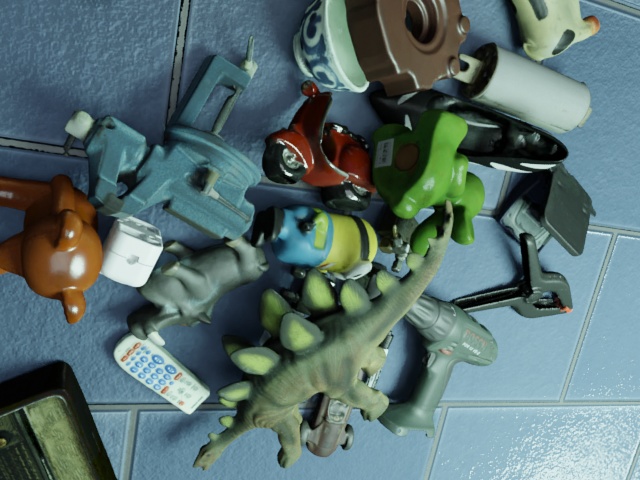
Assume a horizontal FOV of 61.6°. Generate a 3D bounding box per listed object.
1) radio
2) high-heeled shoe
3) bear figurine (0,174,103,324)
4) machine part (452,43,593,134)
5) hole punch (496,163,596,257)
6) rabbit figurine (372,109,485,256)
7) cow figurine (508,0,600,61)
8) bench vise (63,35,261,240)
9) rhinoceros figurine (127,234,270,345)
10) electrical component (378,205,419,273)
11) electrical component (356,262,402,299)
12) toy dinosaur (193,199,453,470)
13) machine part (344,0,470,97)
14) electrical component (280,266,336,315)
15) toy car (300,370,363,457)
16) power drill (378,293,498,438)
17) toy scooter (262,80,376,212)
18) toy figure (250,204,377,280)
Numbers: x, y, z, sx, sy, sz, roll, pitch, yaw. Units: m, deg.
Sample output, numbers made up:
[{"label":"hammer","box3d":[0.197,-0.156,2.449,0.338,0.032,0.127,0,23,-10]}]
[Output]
[{"label":"radio","box3d":[-0.346,0.280,0.675,0.131,0.073,0.229,-16,110,-14]},{"label":"high-heeled shoe","box3d":[0.193,-0.141,0.695,0.249,0.145,0.086,11,101,-23]},{"label":"bear figurine","box3d":[-0.288,0.005,0.546,0.132,0.196,0.120,-2,110,-17]},{"label":"machine part","box3d":[0.286,-0.207,0.744,0.243,0.079,0.079,13,101,-21]},{"label":"hole punch","box3d":[0.346,-0.043,0.821,0.142,0.092,0.116,37,66,-22]},{"label":"rabbit figurine","box3d":[0.159,-0.064,0.681,0.170,0.121,0.159,20,62,-40]},{"label":"cow figurine","box3d":[0.278,-0.332,0.704,0.127,0.086,0.194,-35,115,-13]},{"label":"bench vise","box3d":[-0.150,-0.118,0.605,0.223,0.129,0.240,29,75,-15]},{"label":"rhinoceros figurine","box3d":[-0.158,0.055,0.678,0.190,0.073,0.112,-31,124,-10]},{"label":"electrical component","box3d":[0.114,-0.016,0.741,0.078,0.045,0.102,51,52,-32]},{"label":"electrical component","box3d":[0.065,0.092,0.760,0.048,0.075,0.119,18,95,-22]},{"label":"toy dinosaur","box3d":[0.003,0.141,0.668,0.471,0.105,0.198,-40,118,9]},{"label":"machine part","box3d":[0.108,-0.263,0.645,0.179,0.056,0.179,-4,97,-40]},{"label":"electrical component","box3d":[-0.008,0.075,0.758,0.094,0.021,0.063,25,96,-23]},{"label":"toy car","box3d":[0.028,0.232,0.800,0.089,0.053,0.202,15,102,-16]},{"label":"power drill","box3d":[0.157,0.188,0.808,0.232,0.086,0.207,21,94,-36]},{"label":"toy scooter","box3d":[0.008,-0.118,0.670,0.183,0.075,0.135,20,71,-44]},{"label":"toy figure","box3d":[0.001,-0.002,0.688,0.180,0.082,0.089,21,92,-37]}]
